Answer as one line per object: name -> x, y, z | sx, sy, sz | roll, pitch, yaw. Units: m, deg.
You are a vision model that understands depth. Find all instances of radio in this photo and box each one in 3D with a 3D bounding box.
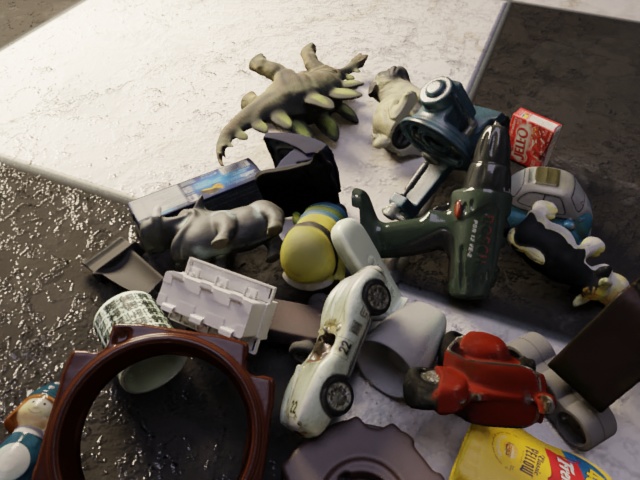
radio -> 0.365, 0.087, 0.593 | 0.229, 0.131, 0.073 | -18, 54, -39

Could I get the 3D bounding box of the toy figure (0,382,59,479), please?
toy figure -> -0.308, 0.215, 0.565 | 0.064, 0.058, 0.154 | 36, 40, -26

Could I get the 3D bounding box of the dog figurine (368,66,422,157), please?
dog figurine -> 0.124, -0.235, 0.970 | 0.172, 0.121, 0.191 | -22, 37, -24

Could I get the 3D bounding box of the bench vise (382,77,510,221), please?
bench vise -> 0.182, -0.120, 0.823 | 0.129, 0.223, 0.240 | 33, 85, 33

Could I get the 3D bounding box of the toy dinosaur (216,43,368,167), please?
toy dinosaur -> -0.043, -0.250, 0.953 | 0.199, 0.105, 0.471 | 32, 50, 25

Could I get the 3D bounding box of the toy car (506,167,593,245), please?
toy car -> 0.326, -0.058, 0.789 | 0.162, 0.102, 0.109 | 18, 48, 13

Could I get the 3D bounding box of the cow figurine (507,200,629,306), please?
cow figurine -> 0.326, 0.029, 0.704 | 0.167, 0.068, 0.098 | 43, 40, 16

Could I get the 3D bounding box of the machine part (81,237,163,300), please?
machine part -> -0.257, 0.044, 0.735 | 0.139, 0.039, 0.084 | 32, 49, 28

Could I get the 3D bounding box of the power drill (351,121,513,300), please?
power drill -> 0.149, -0.038, 0.725 | 0.207, 0.232, 0.086 | -1, 1, 12

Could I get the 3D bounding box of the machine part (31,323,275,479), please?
machine part -> -0.150, 0.188, 0.513 | 0.201, 0.087, 0.201 | 10, 68, -5

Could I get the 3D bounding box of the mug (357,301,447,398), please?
mug -> 0.096, 0.120, 0.646 | 0.110, 0.080, 0.107 | 20, 39, 37

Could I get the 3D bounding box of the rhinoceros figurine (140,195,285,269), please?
rhinoceros figurine -> -0.136, -0.014, 0.703 | 0.190, 0.073, 0.112 | -9, 50, -16

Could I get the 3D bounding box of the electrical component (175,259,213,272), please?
electrical component -> -0.165, 0.014, 0.757 | 0.078, 0.045, 0.102 | 34, 55, 25

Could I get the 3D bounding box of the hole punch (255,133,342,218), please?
hole punch -> -0.029, -0.101, 0.806 | 0.116, 0.142, 0.092 | -6, 52, 8

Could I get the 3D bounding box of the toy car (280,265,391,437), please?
toy car -> 0.018, 0.113, 0.583 | 0.056, 0.073, 0.202 | 32, 63, -14

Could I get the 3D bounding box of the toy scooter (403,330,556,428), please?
toy scooter -> 0.178, 0.144, 0.558 | 0.135, 0.075, 0.184 | 2, 5, 30

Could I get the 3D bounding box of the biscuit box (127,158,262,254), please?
biscuit box -> -0.179, -0.056, 0.811 | 0.203, 0.062, 0.059 | -24, 51, -22

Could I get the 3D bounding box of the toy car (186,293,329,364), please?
toy car -> -0.069, 0.101, 0.671 | 0.202, 0.053, 0.089 | 9, 44, 14

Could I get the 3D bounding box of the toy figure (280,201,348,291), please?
toy figure -> -0.005, -0.002, 0.729 | 0.082, 0.089, 0.180 | -14, 26, 23

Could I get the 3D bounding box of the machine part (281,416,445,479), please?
machine part -> 0.041, 0.261, 0.521 | 0.179, 0.056, 0.179 | 0, 46, 0
